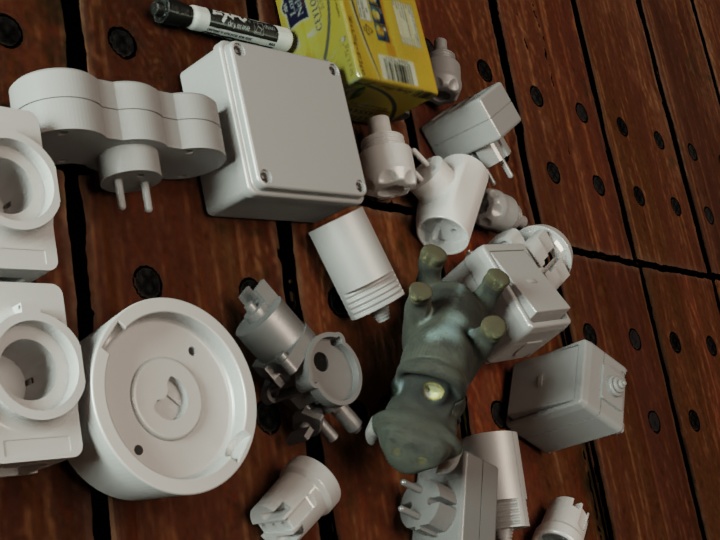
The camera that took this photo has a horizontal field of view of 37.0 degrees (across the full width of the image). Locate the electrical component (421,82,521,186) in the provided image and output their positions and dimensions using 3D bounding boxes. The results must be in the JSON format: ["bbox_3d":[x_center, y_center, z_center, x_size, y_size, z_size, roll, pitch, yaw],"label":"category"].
[{"bbox_3d":[0.104,-0.108,0.921,0.076,0.066,0.047,59,41,-10],"label":"electrical component"}]

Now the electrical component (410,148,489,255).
[{"bbox_3d":[0.065,-0.066,0.875,0.079,0.043,0.077,44,45,-25],"label":"electrical component"}]

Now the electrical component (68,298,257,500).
[{"bbox_3d":[-0.118,0.075,0.595,0.108,0.060,0.108,23,56,-39],"label":"electrical component"}]

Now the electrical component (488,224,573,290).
[{"bbox_3d":[0.149,-0.005,0.928,0.057,0.058,0.078,-39,102,-46],"label":"electrical component"}]

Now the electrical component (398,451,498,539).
[{"bbox_3d":[0.054,0.168,0.749,0.076,0.047,0.083,32,51,-34],"label":"electrical component"}]

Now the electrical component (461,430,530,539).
[{"bbox_3d":[0.103,0.165,0.807,0.043,0.043,0.081,13,63,-44],"label":"electrical component"}]

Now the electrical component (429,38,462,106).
[{"bbox_3d":[0.071,-0.176,0.941,0.035,0.035,0.061,26,53,-38],"label":"electrical component"}]

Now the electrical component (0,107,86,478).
[{"bbox_3d":[-0.205,0.008,0.532,0.105,0.060,0.186,3,70,-47],"label":"electrical component"}]

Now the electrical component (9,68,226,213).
[{"bbox_3d":[-0.140,-0.069,0.646,0.138,0.052,0.073,3,70,-46],"label":"electrical component"}]

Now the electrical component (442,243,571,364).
[{"bbox_3d":[0.116,0.018,0.865,0.062,0.061,0.096,-3,57,-48],"label":"electrical component"}]

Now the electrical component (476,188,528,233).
[{"bbox_3d":[0.125,-0.049,0.940,0.061,0.035,0.035,17,60,-45],"label":"electrical component"}]

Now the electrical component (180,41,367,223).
[{"bbox_3d":[-0.059,-0.092,0.742,0.109,0.056,0.108,1,71,-47],"label":"electrical component"}]

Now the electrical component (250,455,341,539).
[{"bbox_3d":[-0.040,0.144,0.665,0.046,0.040,0.040,-43,105,-42],"label":"electrical component"}]

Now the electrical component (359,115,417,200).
[{"bbox_3d":[0.019,-0.089,0.837,0.043,0.043,0.062,9,64,-45],"label":"electrical component"}]

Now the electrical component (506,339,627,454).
[{"bbox_3d":[0.170,0.100,0.870,0.061,0.096,0.061,35,50,-27],"label":"electrical component"}]

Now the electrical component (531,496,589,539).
[{"bbox_3d":[0.161,0.208,0.855,0.040,0.040,0.046,56,35,-12],"label":"electrical component"}]

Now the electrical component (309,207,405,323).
[{"bbox_3d":[0.000,0.000,0.773,0.043,0.043,0.081,-30,96,-50],"label":"electrical component"}]
